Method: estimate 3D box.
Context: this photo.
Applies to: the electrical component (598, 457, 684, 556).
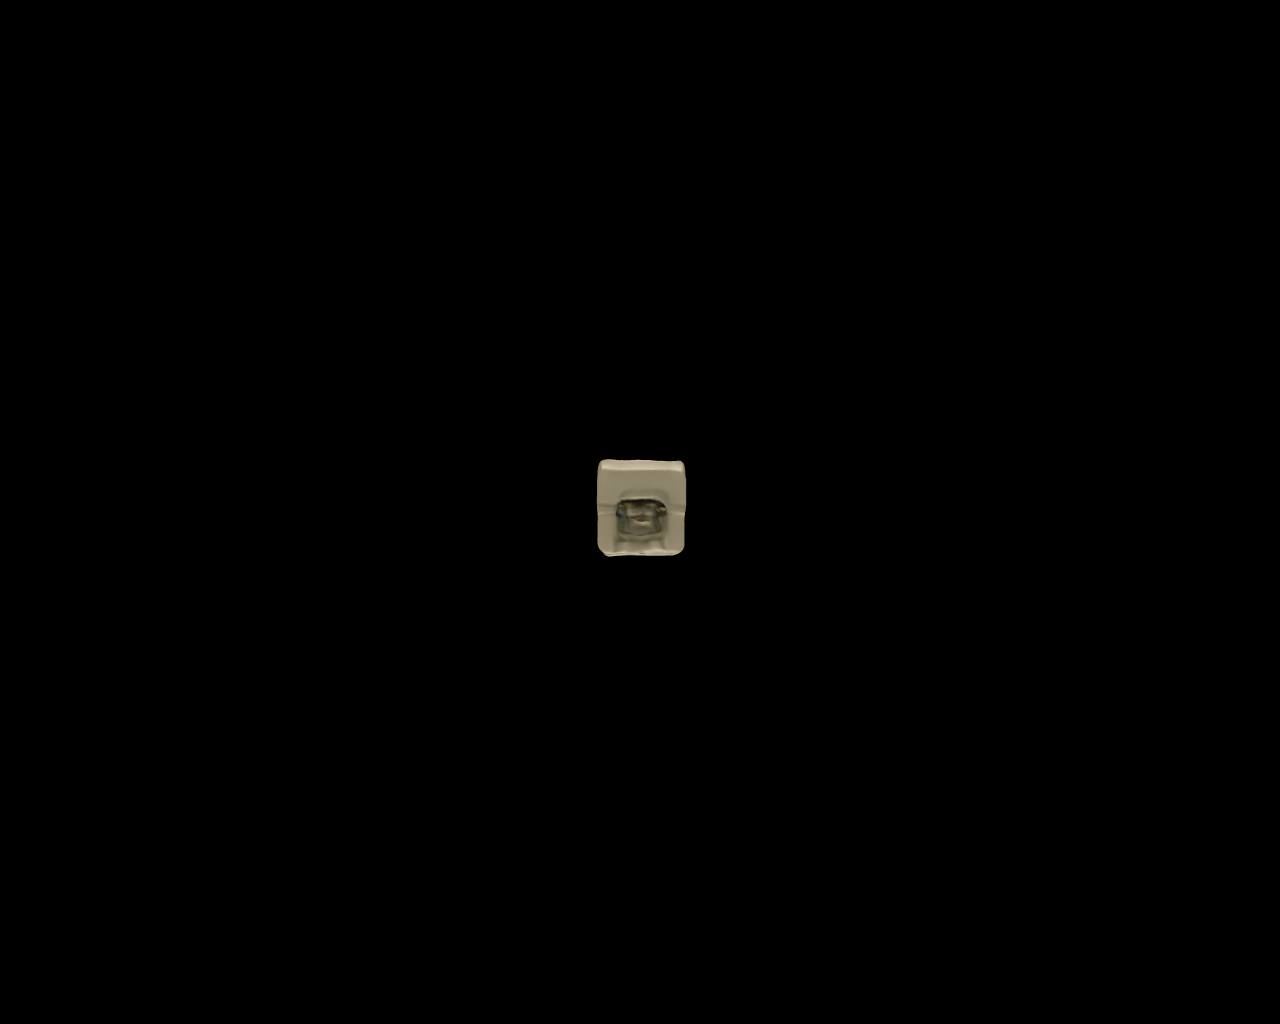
[{"bbox_3d":[0.001,-0.003,0.650,0.050,0.055,0.089,0,-4,0],"label":"electrical component"}]
